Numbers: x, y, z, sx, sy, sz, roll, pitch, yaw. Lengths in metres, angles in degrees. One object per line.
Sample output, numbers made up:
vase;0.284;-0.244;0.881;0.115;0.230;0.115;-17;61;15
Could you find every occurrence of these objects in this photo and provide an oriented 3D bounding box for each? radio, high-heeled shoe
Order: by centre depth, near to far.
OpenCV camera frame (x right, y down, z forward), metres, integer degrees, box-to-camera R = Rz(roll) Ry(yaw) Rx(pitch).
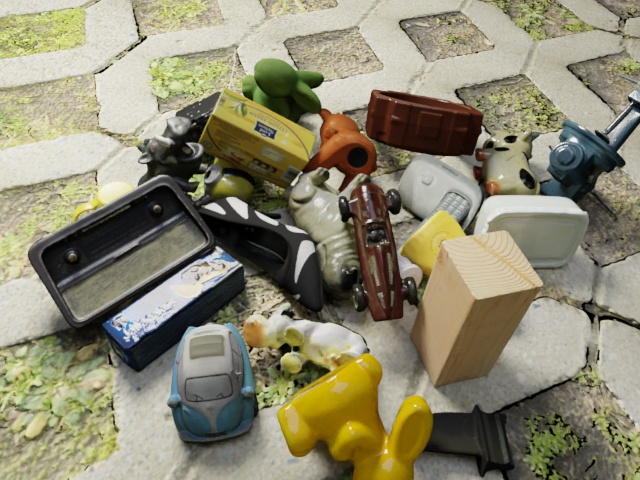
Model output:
radio;-0.282;0.011;0.771;0.229;0.073;0.131;-35;101;-24
high-heeled shoe;-0.094;0.018;0.801;0.145;0.086;0.249;-3;38;-26

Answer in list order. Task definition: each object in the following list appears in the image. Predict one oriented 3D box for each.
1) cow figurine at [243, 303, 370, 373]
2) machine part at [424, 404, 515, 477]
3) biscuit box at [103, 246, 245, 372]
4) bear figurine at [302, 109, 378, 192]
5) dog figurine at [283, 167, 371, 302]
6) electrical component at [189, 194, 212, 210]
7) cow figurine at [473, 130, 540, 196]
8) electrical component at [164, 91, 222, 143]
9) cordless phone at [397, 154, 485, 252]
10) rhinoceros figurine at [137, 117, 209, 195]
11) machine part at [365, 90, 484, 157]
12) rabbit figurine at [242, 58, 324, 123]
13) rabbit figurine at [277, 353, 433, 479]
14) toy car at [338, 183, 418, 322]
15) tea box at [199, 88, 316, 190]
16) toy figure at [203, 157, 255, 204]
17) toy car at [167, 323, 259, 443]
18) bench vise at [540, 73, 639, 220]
cow figurine;-0.017;0.133;0.733;0.167;0.068;0.098;22;23;12
machine part;0.170;0.246;0.672;0.139;0.039;0.084;7;53;-1
biscuit box;-0.201;0.093;0.763;0.059;0.062;0.203;35;54;25
bear figurine;0.029;-0.163;0.990;0.132;0.120;0.196;-49;26;8
dog figurine;-0.001;-0.004;0.848;0.173;0.121;0.190;2;59;33
electrical component;-0.211;-0.035;0.875;0.094;0.063;0.021;-35;51;-9
cow figurine;0.353;-0.138;0.997;0.127;0.085;0.195;-2;46;2
electrical component;-0.227;-0.215;1.003;0.134;0.058;0.115;-26;30;6
cordless phone;0.172;-0.043;0.911;0.147;0.088;0.184;38;74;25
rhinoceros figurine;-0.243;-0.121;0.873;0.112;0.190;0.073;30;47;-12
machine part;0.189;-0.220;1.008;0.201;0.087;0.201;9;22;-1
rabbit figurine;-0.074;-0.272;1.010;0.159;0.170;0.121;4;77;-2
rabbit figurine;0.056;0.230;0.629;0.162;0.122;0.173;-28;77;0
toy car;0.079;0.012;0.750;0.089;0.053;0.202;-5;67;-3
tea box;-0.104;-0.163;0.885;0.169;0.098;0.068;26;54;-17
toy figure;-0.148;-0.131;0.956;0.089;0.082;0.180;11;46;5
toy car;-0.135;0.163;0.680;0.109;0.102;0.162;-3;51;-8
bench vise;0.480;-0.158;0.916;0.223;0.240;0.129;21;23;-45
